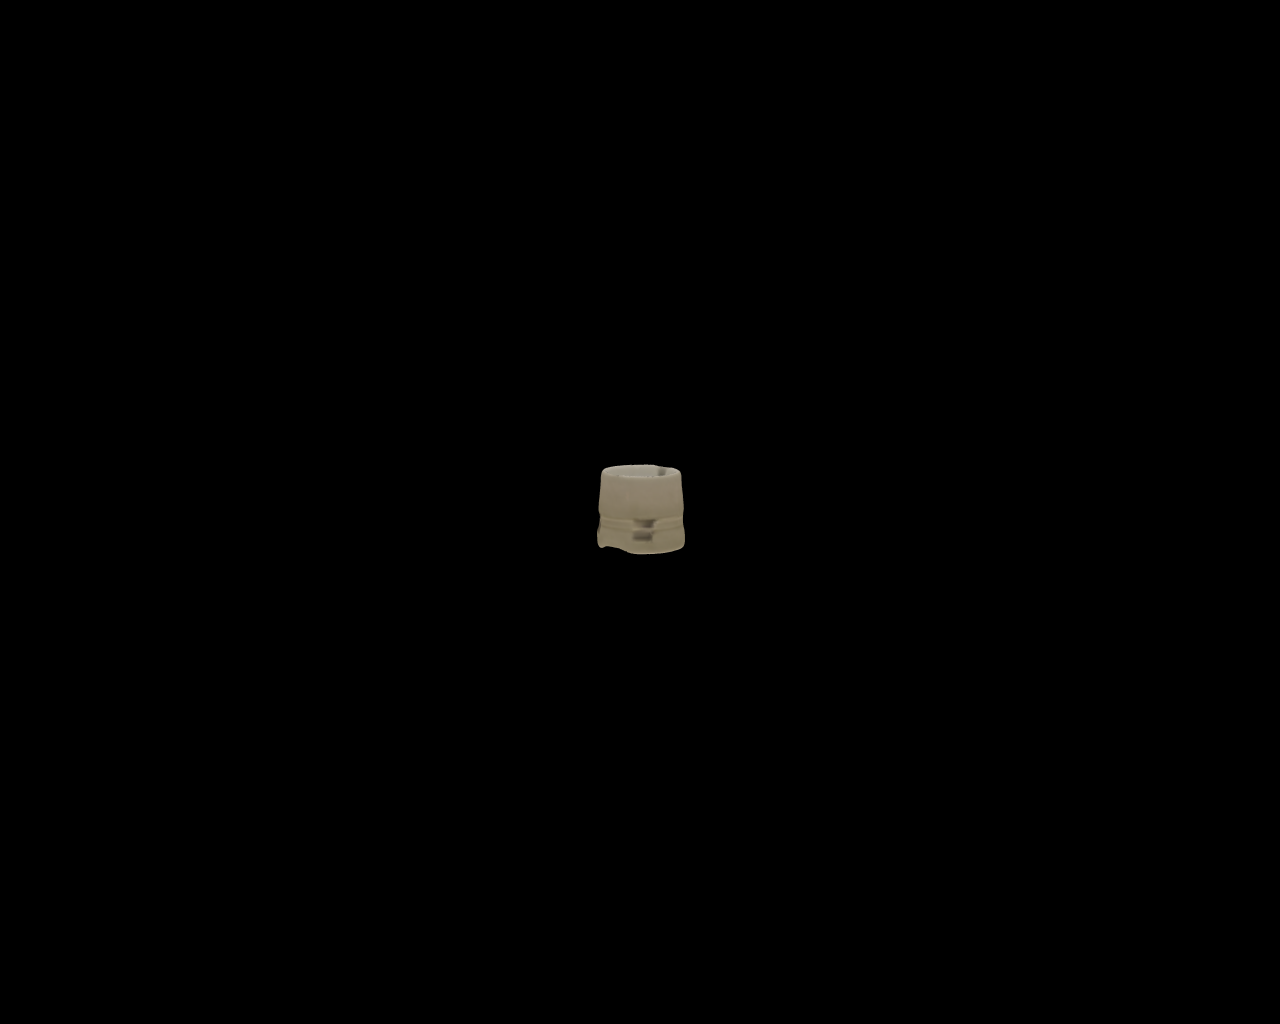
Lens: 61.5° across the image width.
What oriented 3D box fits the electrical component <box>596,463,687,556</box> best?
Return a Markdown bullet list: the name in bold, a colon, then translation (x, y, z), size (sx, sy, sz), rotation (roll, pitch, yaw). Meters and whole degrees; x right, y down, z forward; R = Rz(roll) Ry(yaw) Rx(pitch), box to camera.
- **electrical component**: translation (0.001, -0.003, 0.650), size (0.055, 0.047, 0.055), rotation (0, 11, 0)
